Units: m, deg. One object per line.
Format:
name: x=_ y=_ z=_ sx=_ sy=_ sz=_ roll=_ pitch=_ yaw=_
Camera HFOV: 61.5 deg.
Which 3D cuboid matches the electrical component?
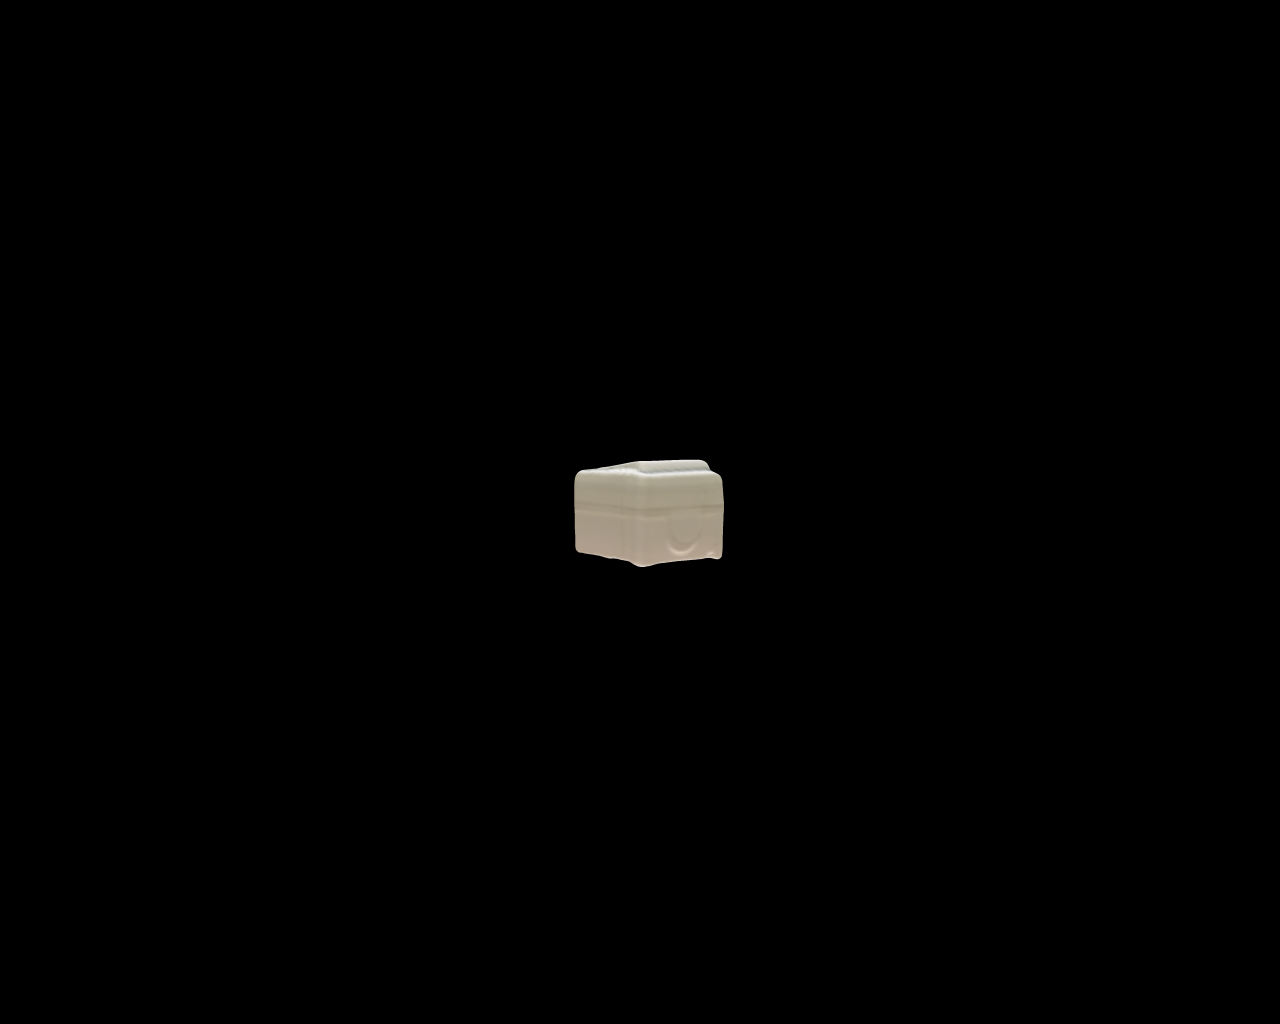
electrical component: x=0.001 y=-0.003 z=0.650 sx=0.062 sy=0.061 sz=0.096 roll=-3 pitch=6 yaw=-32
